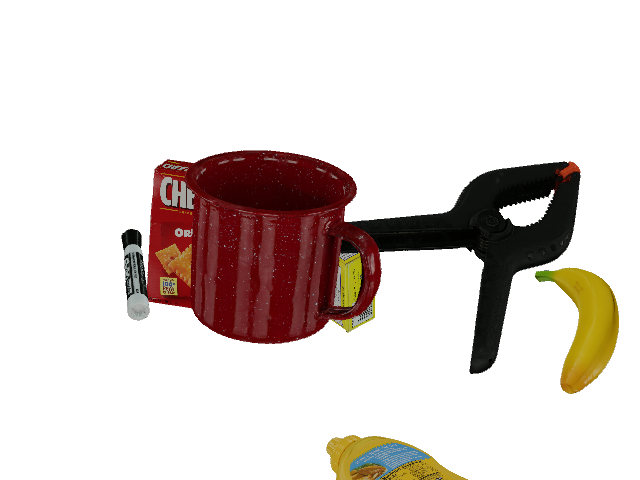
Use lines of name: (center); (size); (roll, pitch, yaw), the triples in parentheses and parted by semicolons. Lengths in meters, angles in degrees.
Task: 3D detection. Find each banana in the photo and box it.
banana: (0.254, 0.078, 1.029); (0.070, 0.037, 0.197); (-28, 23, 18)

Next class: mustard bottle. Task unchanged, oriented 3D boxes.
mustard bottle: (0.071, 0.224, 0.962); (0.096, 0.058, 0.192); (-19, 27, -34)

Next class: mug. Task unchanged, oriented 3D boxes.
mug: (-0.019, 0.007, 0.585); (0.117, 0.081, 0.093); (17, 27, 25)

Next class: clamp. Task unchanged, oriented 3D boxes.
clamp: (0.133, 0.005, 0.821); (0.209, 0.165, 0.036); (-27, -34, -22)

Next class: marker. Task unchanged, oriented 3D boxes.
marker: (-0.168, 0.028, 0.965); (0.020, 0.020, 0.121); (0, 34, -14)

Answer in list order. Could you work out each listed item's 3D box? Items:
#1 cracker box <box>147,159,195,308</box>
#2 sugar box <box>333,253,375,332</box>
cracker box: (-0.172, -0.002, 1.613); (0.164, 0.214, 0.072); (9, 18, 8)
sugar box: (-0.013, 0.016, 1.151); (0.048, 0.093, 0.176); (-24, 41, -29)
